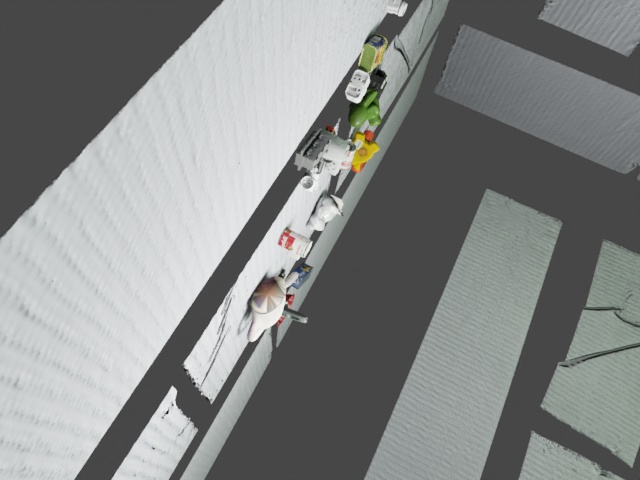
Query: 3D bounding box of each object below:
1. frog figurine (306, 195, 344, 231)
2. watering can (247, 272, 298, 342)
[{"bbox_3d":[0.006,-0.107,2.126,0.159,0.123,0.137,-28,180,1],"label":"frog figurine"},{"bbox_3d":[-0.165,0.203,1.858,0.355,0.104,0.219,-58,169,-34],"label":"watering can"}]
